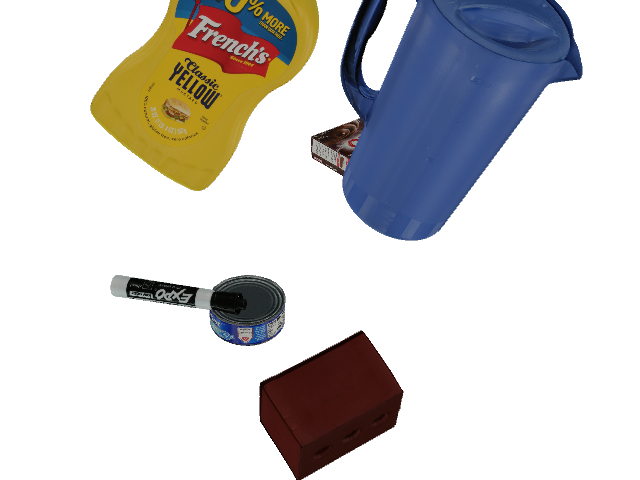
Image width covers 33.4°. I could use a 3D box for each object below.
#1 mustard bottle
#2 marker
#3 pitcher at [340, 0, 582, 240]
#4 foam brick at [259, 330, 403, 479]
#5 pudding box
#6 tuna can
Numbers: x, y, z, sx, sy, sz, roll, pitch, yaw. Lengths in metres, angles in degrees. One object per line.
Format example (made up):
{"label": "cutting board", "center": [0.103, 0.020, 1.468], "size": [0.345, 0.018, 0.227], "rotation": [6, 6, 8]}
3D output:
{"label": "mustard bottle", "center": [-0.057, -0.130, 0.686], "size": [0.096, 0.192, 0.058], "rotation": [37, 17, -9]}
{"label": "marker", "center": [-0.119, 0.046, 0.901], "size": [0.121, 0.020, 0.020], "rotation": [7, 2, 17]}
{"label": "pitcher", "center": [0.099, -0.119, 0.938], "size": [0.144, 0.149, 0.243], "rotation": [-7, -36, -32]}
{"label": "foam brick", "center": [0.006, 0.105, 0.677], "size": [0.078, 0.051, 0.053], "rotation": [-26, -31, -20]}
{"label": "pudding box", "center": [0.056, -0.129, 1.484], "size": [0.113, 0.039, 0.090], "rotation": [-26, 40, -32]}
{"label": "tuna can", "center": [-0.081, 0.078, 1.186], "size": [0.086, 0.034, 0.086], "rotation": [1, 37, -1]}
